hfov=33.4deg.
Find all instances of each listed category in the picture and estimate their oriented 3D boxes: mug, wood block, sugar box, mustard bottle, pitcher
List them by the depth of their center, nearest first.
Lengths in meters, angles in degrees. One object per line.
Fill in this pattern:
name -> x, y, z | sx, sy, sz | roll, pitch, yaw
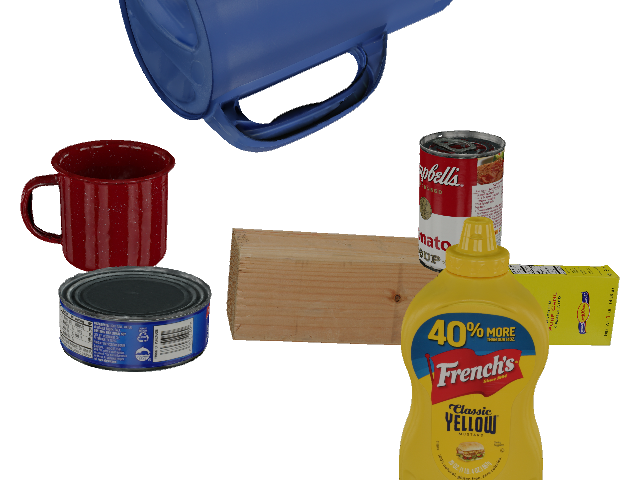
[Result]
mustard bottle -> 0.101, 0.079, 0.704 | 0.096, 0.192, 0.058 | 2, 15, 10
pitcher -> -0.011, -0.178, 0.782 | 0.242, 0.149, 0.145 | -24, 40, -26
mug -> -0.172, -0.024, 0.826 | 0.117, 0.081, 0.093 | -3, 25, -16
wood block -> 0.015, 0.046, 1.053 | 0.206, 0.091, 0.090 | 3, 15, -10
sugar box -> 0.262, 0.077, 1.281 | 0.176, 0.093, 0.048 | 0, 18, -6

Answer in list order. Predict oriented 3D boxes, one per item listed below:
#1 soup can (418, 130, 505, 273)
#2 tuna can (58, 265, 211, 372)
soup can -> 0.113, -0.031, 0.861 | 0.068, 0.102, 0.068 | -1, 22, 0
tuna can -> -0.106, 0.044, 0.609 | 0.086, 0.034, 0.086 | 4, 17, -1
